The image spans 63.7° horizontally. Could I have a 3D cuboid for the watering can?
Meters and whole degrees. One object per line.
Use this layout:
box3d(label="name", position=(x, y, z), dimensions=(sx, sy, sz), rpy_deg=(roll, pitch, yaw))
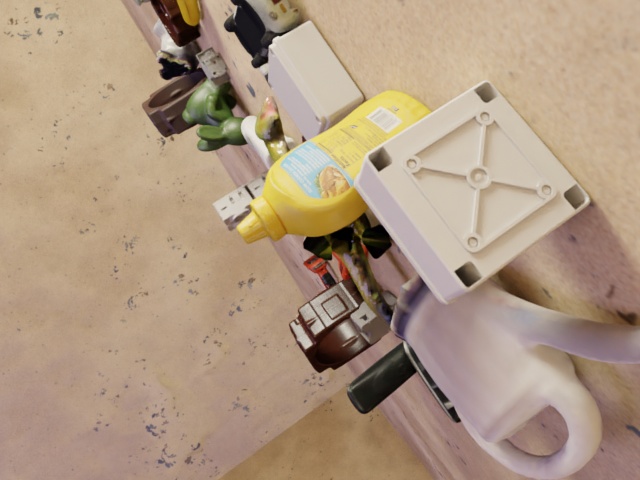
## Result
box3d(label="watering can", position=(0.170, 0.096, 0.478), dimensions=(0.228, 0.105, 0.339), rpy_deg=(51, 156, 31))

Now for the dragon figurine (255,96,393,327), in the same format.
box3d(label="dragon figurine", position=(0.003, -0.043, 0.852), dimensions=(0.404, 0.122, 0.246), rpy_deg=(63, 173, -25))

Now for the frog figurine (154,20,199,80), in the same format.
box3d(label="frog figurine", position=(-0.366, -0.508, 1.324), dimensions=(0.135, 0.122, 0.162), rpy_deg=(59, -149, -70))
